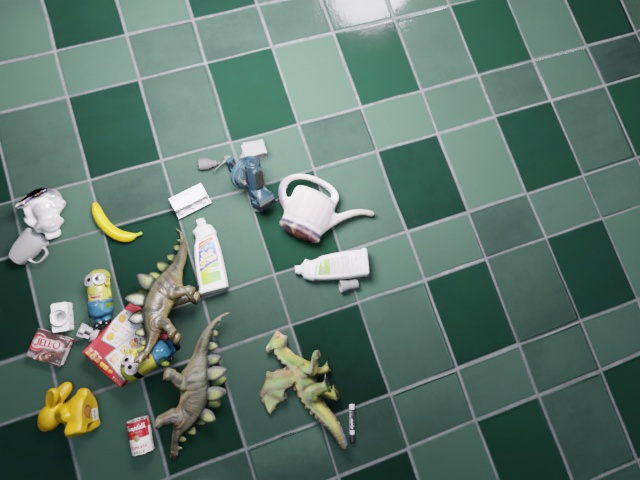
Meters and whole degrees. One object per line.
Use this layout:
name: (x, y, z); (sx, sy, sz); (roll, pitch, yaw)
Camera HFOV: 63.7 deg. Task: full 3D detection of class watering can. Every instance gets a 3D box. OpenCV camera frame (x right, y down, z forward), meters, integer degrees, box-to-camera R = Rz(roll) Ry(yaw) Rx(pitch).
watering can: (0.005, -0.090, 1.782); (0.347, 0.103, 0.227); (26, 77, -7)

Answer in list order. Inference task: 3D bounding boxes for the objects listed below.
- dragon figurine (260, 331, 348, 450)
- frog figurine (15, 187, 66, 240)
dragon figurine: (-0.071, 0.491, 1.665); (0.242, 0.121, 0.414); (-16, 78, 7)
frog figurine: (-0.892, -0.088, 1.684); (0.139, 0.123, 0.156); (-39, 122, -20)
